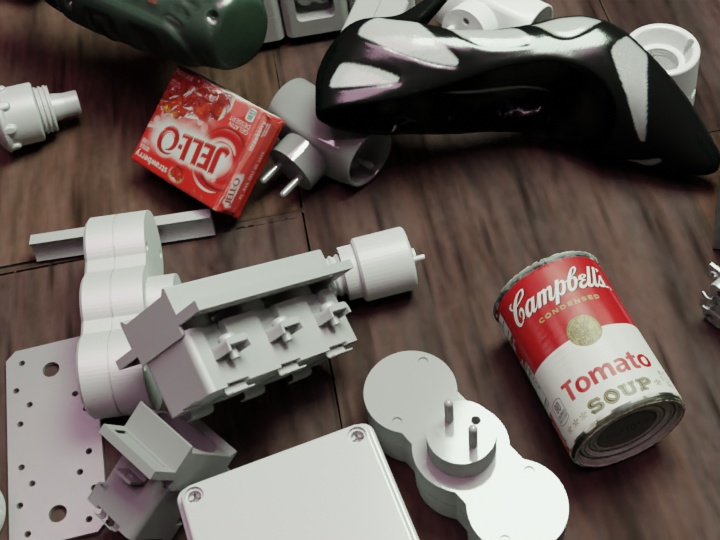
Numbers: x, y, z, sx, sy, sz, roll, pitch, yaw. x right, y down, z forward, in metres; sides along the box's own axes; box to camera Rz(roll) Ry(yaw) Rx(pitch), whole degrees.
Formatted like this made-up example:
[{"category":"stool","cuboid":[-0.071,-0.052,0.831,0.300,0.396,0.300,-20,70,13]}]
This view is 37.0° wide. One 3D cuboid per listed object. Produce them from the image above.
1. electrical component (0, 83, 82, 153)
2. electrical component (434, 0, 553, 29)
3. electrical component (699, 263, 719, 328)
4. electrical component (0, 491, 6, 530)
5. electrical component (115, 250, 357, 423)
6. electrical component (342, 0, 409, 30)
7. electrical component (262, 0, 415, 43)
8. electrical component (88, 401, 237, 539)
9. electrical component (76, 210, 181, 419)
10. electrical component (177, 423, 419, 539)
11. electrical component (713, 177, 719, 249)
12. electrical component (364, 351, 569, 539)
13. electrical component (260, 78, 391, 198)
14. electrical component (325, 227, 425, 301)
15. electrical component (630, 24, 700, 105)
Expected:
[{"category":"electrical component","cuboid":[-0.232,-0.113,0.770,0.062,0.048,0.048,-16,54,-14]},{"category":"electrical component","cuboid":[0.085,-0.177,0.769,0.077,0.043,0.079,32,51,22]},{"category":"electrical component","cuboid":[0.238,0.013,0.626,0.064,0.042,0.081,-38,58,-15]},{"category":"electrical component","cuboid":[-0.273,0.125,0.585,0.138,0.073,0.052,-5,54,3]},{"category":"electrical component","cuboid":[-0.062,0.035,0.599,0.121,0.079,0.063,-16,76,-50]},{"category":"electrical component","cuboid":[0.024,-0.147,0.761,0.076,0.047,0.083,12,57,14]},{"category":"electrical component","cuboid":[-0.039,-0.226,0.816,0.150,0.061,0.089,-10,54,0]},{"category":"electrical component","cuboid":[-0.108,0.110,0.578,0.042,0.081,0.063,34,93,28]},{"category":"electrical component","cuboid":[-0.127,0.022,0.655,0.074,0.052,0.138,-8,54,1]},{"category":"electrical component","cuboid":[-0.025,0.149,0.550,0.109,0.056,0.108,-19,55,-7]},{"category":"electrical component","cuboid":[0.264,-0.094,0.669,0.062,0.089,0.150,9,56,13]},{"category":"electrical component","cuboid":[0.054,0.094,0.570,0.052,0.073,0.138,-34,58,-17]},{"category":"electrical component","cuboid":[-0.033,-0.081,0.724,0.077,0.043,0.079,35,73,26]},{"category":"electrical component","cuboid":[0.000,0.000,0.663,0.078,0.040,0.040,-14,54,-4]},{"category":"electrical component","cuboid":[0.202,-0.133,0.731,0.055,0.047,0.055,-3,54,4]}]
